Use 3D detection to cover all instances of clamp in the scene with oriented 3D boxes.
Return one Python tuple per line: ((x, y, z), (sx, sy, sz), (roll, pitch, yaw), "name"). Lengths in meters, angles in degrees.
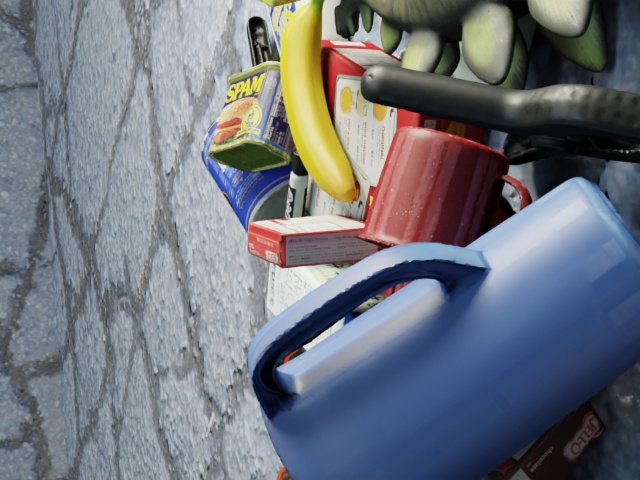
((-0.053, -0.170, 1.210), (0.120, 0.039, 0.171), (-153, 59, -71), "clamp")
((0.136, -0.074, 0.650), (0.210, 0.164, 0.036), (9, 85, 54), "clamp")

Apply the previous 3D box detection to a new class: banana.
((-0.006, -0.120, 0.916), (0.070, 0.037, 0.198), (145, 119, -63), "banana")

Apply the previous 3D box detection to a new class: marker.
((-0.022, -0.036, 0.991), (0.020, 0.020, 0.121), (-120, 30, -48), "marker")

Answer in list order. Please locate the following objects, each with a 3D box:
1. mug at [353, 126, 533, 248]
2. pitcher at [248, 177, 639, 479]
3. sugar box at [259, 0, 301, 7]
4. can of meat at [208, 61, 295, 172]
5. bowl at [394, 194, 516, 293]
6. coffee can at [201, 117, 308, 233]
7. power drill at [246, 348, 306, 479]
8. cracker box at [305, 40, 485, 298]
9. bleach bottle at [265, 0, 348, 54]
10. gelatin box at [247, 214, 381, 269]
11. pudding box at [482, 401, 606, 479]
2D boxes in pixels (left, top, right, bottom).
((0.088, -0.024, 0.714), (0.117, 0.093, 0.081), (17, 89, 36), "mug")
((0.085, 0.066, 0.640), (0.243, 0.149, 0.145), (-38, 75, 14), "pitcher")
((0.014, -0.254, 0.875), (0.048, 0.175, 0.093), (32, 127, 26), "sugar box")
((-0.058, -0.115, 1.026), (0.102, 0.057, 0.084), (-7, 63, 56), "can of meat")
((0.119, 0.041, 0.779), (0.162, 0.055, 0.162), (-30, 56, 56), "bowl")
((-0.052, -0.063, 1.114), (0.140, 0.102, 0.103), (56, 142, 41), "coffee can")
((-0.029, 0.177, 1.156), (0.185, 0.057, 0.187), (134, 130, -59), "power drill")
((0.054, -0.068, 0.925), (0.214, 0.072, 0.164), (-134, 46, -56), "cracker box")
((-0.009, -0.218, 1.074), (0.103, 0.068, 0.251), (-45, 54, 57), "bleach bottle")
((-0.006, 0.001, 0.868), (0.073, 0.089, 0.030), (-160, 66, -64), "gelatin box")
((0.126, 0.147, 0.730), (0.039, 0.113, 0.090), (52, 165, -17), "pudding box")
